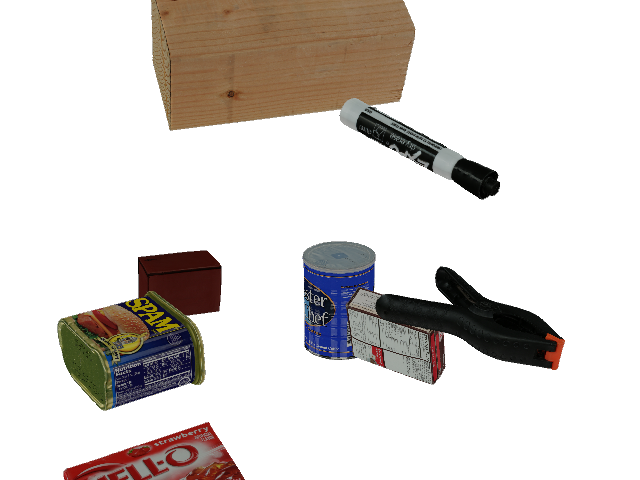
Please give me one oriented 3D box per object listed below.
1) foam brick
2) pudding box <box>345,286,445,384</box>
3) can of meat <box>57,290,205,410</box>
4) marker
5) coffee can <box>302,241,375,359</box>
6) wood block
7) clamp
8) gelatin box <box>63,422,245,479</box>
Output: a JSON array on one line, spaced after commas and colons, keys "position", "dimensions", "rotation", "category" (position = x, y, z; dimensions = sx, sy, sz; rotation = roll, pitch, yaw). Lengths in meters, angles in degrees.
[{"position": [-0.146, 0.045, 1.103], "dimensions": [0.078, 0.051, 0.053], "rotation": [-6, 20, -19], "category": "foam brick"}, {"position": [0.088, 0.111, 1.244], "dimensions": [0.114, 0.090, 0.039], "rotation": [16, 46, 25], "category": "pudding box"}, {"position": [-0.154, 0.088, 0.860], "dimensions": [0.083, 0.057, 0.102], "rotation": [-15, 26, -31], "category": "can of meat"}, {"position": [0.061, -0.057, 0.663], "dimensions": [0.121, 0.020, 0.020], "rotation": [32, 19, 33], "category": "marker"}, {"position": [0.027, 0.084, 1.520], "dimensions": [0.103, 0.140, 0.103], "rotation": [0, 22, 0], "category": "coffee can"}, {"position": [-0.035, -0.166, 0.914], "dimensions": [0.206, 0.090, 0.091], "rotation": [-9, -35, -13], "category": "wood block"}, {"position": [0.149, 0.070, 0.994], "dimensions": [0.172, 0.039, 0.120], "rotation": [21, 32, 23], "category": "clamp"}, {"position": [-0.089, 0.141, 0.585], "dimensions": [0.089, 0.030, 0.073], "rotation": [-15, 28, -20], "category": "gelatin box"}]
